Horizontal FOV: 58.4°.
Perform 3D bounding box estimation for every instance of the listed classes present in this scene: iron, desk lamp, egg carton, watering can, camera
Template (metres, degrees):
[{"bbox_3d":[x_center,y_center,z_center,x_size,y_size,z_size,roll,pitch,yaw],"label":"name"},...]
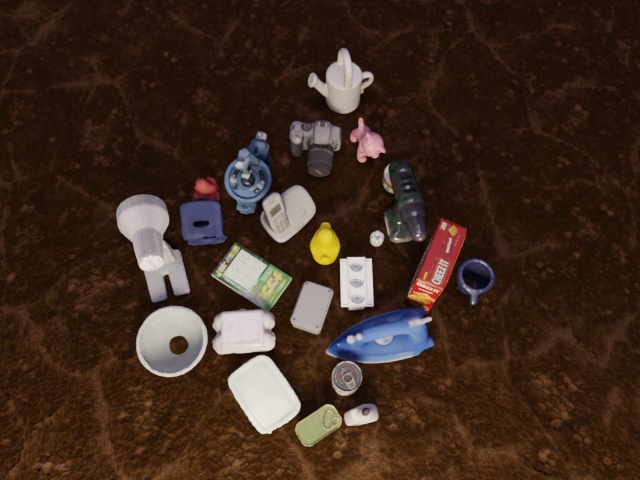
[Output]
[{"bbox_3d":[0.140,0.224,1.342,0.258,0.141,0.118,-13,70,-5],"label":"iron"},{"bbox_3d":[-0.397,0.020,1.374,0.118,0.213,0.203,-18,71,-7],"label":"desk lamp"},{"bbox_3d":[-0.182,0.220,1.378,0.150,0.069,0.107,-4,69,-2],"label":"egg carton"},{"bbox_3d":[0.058,-0.437,1.561,0.173,0.194,0.101,-30,72,-11],"label":"watering can"},{"bbox_3d":[-0.014,-0.248,1.539,0.143,0.101,0.137,4,69,1],"label":"camera"}]

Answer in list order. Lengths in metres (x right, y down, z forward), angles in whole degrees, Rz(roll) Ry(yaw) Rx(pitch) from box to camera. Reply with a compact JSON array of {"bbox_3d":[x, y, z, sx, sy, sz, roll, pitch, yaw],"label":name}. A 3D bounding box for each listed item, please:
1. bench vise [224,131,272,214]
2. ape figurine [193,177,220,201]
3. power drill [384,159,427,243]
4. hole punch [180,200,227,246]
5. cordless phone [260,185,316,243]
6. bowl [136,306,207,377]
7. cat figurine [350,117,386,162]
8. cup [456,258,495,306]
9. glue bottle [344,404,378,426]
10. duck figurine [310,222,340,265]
[{"bbox_3d":[-0.187,-0.195,1.454,0.121,0.220,0.207,-5,69,-2],"label":"bench vise"},{"bbox_3d":[-0.301,-0.133,1.497,0.078,0.092,0.076,-34,73,-12],"label":"ape figurine"},{"bbox_3d":[0.212,-0.072,1.418,0.075,0.208,0.229,-9,70,-4],"label":"power drill"},{"bbox_3d":[-0.298,-0.043,1.465,0.108,0.091,0.101,-6,69,-2],"label":"hole punch"},{"bbox_3d":[-0.084,-0.086,1.433,0.094,0.185,0.148,41,74,14],"label":"cordless phone"},{"bbox_3d":[-0.345,0.246,1.364,0.167,0.075,0.167,0,69,0],"label":"bowl"},{"bbox_3d":[0.129,-0.270,1.540,0.067,0.118,0.127,-18,71,-7],"label":"cat figurine"},{"bbox_3d":[0.374,0.113,1.411,0.091,0.095,0.118,8,70,3],"label":"cup"},{"bbox_3d":[0.095,0.385,1.264,0.078,0.173,0.037,-13,70,-5],"label":"glue bottle"},{"bbox_3d":[0.013,0.005,1.452,0.077,0.086,0.104,2,69,0],"label":"duck figurine"}]
